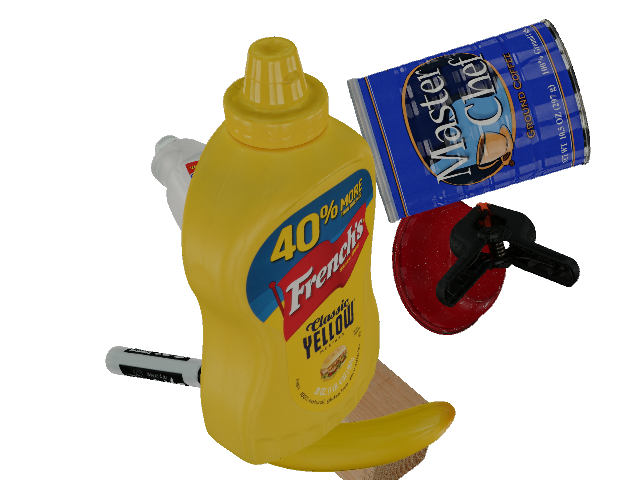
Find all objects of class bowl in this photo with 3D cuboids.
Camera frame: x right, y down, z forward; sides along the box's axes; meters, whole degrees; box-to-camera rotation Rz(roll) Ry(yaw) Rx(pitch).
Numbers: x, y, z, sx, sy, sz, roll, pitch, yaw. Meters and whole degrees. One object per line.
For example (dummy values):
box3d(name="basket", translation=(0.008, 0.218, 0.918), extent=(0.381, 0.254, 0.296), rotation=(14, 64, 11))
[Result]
box3d(name="bowl", translation=(0.157, 0.025, 1.193), extent=(0.161, 0.162, 0.055), rotation=(0, -5, -39))

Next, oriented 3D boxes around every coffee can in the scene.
box3d(name="coffee can", translation=(0.099, -0.081, 0.728), extent=(0.140, 0.103, 0.103), rotation=(-17, -1, 4))

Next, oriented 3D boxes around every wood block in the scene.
box3d(name="wood block", translation=(0.015, 0.163, 1.135), extent=(0.090, 0.090, 0.206), rotation=(-28, 53, -33))

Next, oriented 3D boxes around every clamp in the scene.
box3d(name="clamp", translation=(0.168, 0.008, 0.959), extent=(0.120, 0.039, 0.171), rotation=(-1, 27, 11))

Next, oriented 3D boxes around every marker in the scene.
box3d(name="marker", translation=(-0.093, 0.081, 0.672), extent=(0.121, 0.020, 0.020), rotation=(2, 1, 44))

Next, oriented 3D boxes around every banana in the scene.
box3d(name="banana", translation=(0.016, 0.150, 0.831), extent=(0.197, 0.037, 0.069), rotation=(3, 42, -10))

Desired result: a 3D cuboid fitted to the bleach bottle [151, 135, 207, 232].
box3d(name="bleach bottle", translation=(-0.105, -0.035, 1.032), extent=(0.102, 0.068, 0.251), rotation=(-9, 35, -31))

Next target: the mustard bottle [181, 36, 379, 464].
box3d(name="mustard bottle", translation=(-0.015, 0.002, 0.457), extent=(0.058, 0.192, 0.096), rotation=(29, 48, 34))
